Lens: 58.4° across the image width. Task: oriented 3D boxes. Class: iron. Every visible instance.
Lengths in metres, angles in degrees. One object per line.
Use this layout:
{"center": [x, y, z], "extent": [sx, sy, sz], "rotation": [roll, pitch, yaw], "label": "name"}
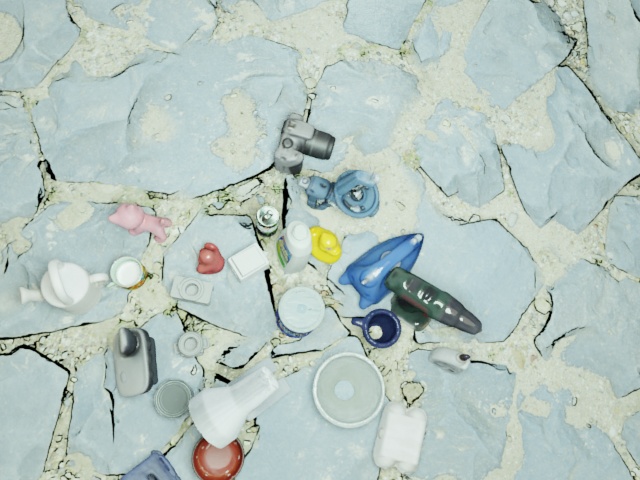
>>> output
{"center": [0.173, 0.046, 1.373], "extent": [0.258, 0.141, 0.118], "rotation": [-39, 83, -15], "label": "iron"}

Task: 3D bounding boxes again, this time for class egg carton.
{"center": [0.182, 0.450, 1.306], "extent": [0.107, 0.069, 0.150], "rotation": [15, 74, -3], "label": "egg carton"}

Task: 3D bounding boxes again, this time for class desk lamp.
{"center": [-0.165, 0.334, 1.214], "extent": [0.203, 0.213, 0.118], "rotation": [-34, 82, -14], "label": "desk lamp"}

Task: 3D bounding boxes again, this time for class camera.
{"center": [-0.035, -0.239, 1.442], "extent": [0.137, 0.100, 0.143], "rotation": [16, 74, -3], "label": "camera"}

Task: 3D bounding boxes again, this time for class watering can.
{"center": [-0.551, 0.103, 1.233], "extent": [0.173, 0.194, 0.101], "rotation": [-37, 83, -15], "label": "watering can"}

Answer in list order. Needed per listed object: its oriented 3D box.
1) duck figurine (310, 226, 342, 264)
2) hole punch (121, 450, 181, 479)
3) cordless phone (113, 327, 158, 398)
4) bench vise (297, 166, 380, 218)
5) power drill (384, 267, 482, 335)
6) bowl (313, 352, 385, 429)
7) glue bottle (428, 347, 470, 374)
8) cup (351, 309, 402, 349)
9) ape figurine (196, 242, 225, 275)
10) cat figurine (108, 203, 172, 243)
{"center": [0.013, 0.005, 1.392], "extent": [0.077, 0.086, 0.104], "rotation": [-41, 84, -15], "label": "duck figurine"}
{"center": [-0.353, 0.512, 1.205], "extent": [0.101, 0.091, 0.108], "rotation": [-37, 83, -15], "label": "hole punch"}
{"center": [-0.405, 0.257, 1.217], "extent": [0.094, 0.185, 0.147], "rotation": [-11, 77, -10], "label": "cordless phone"}
{"center": [0.055, -0.113, 1.359], "extent": [0.207, 0.219, 0.121], "rotation": [-4, 76, -9], "label": "bench vise"}
{"center": [0.243, 0.152, 1.320], "extent": [0.229, 0.208, 0.076], "rotation": [34, 74, 2], "label": "power drill"}
{"center": [0.061, 0.344, 1.315], "extent": [0.167, 0.074, 0.167], "rotation": [2, 75, -7], "label": "bowl"}
{"center": [0.309, 0.275, 1.315], "extent": [0.078, 0.173, 0.037], "rotation": [31, 74, 2], "label": "glue bottle"}
{"center": [0.124, 0.210, 1.348], "extent": [0.118, 0.095, 0.092], "rotation": [14, 74, -4], "label": "cup"}
{"center": [-0.261, 0.044, 1.341], "extent": [0.076, 0.092, 0.078], "rotation": [36, 74, 3], "label": "ape figurine"}
{"center": [-0.417, -0.048, 1.331], "extent": [0.128, 0.117, 0.067], "rotation": [12, 74, -4], "label": "cat figurine"}
